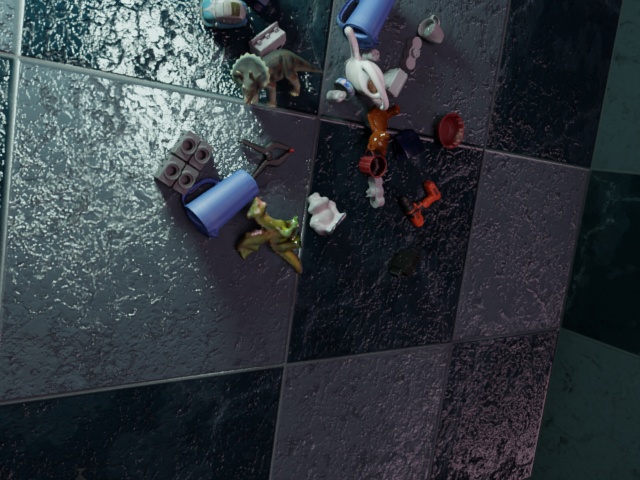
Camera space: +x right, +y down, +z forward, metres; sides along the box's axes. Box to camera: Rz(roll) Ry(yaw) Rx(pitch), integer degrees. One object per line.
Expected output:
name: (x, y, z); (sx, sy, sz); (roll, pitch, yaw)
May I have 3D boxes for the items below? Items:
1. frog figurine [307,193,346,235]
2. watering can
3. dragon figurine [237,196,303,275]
frog figurine: (0.006, -0.101, 2.013); (0.160, 0.122, 0.138); (40, 84, 3)
watering can: (0.154, -0.638, 1.918); (0.104, 0.228, 0.342); (-35, 118, -3)
dragon figurine: (-0.184, 0.009, 1.888); (0.243, 0.125, 0.400); (-9, 130, -8)
